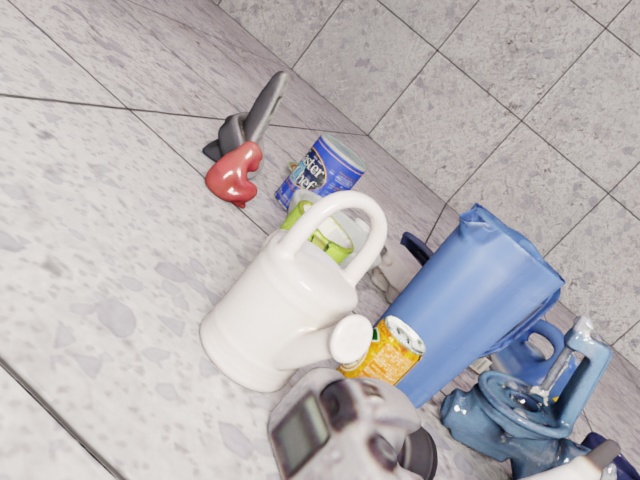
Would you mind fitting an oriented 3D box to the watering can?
[{"bbox_3d":[-0.010,0.043,0.513,0.172,0.194,0.101,49,19,28],"label":"watering can"}]

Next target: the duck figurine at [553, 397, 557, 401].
[{"bbox_3d":[0.353,0.279,0.887,0.105,0.086,0.077,17,28,-53],"label":"duck figurine"}]

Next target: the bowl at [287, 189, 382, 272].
[{"bbox_3d":[0.008,0.003,0.861,0.168,0.074,0.167,37,17,-13],"label":"bowl"}]

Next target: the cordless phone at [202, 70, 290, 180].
[{"bbox_3d":[-0.096,-0.196,0.949,0.094,0.185,0.147,38,17,-7],"label":"cordless phone"}]

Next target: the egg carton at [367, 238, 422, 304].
[{"bbox_3d":[0.132,0.056,1.006,0.108,0.069,0.150,20,26,-49],"label":"egg carton"}]

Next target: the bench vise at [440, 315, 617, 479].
[{"bbox_3d":[0.287,0.205,0.698,0.208,0.219,0.121,36,17,-15],"label":"bench vise"}]

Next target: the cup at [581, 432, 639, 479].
[{"bbox_3d":[0.382,0.339,0.783,0.092,0.095,0.117,29,20,-34],"label":"cup"}]

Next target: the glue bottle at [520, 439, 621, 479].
[{"bbox_3d":[0.199,0.237,0.509,0.037,0.173,0.078,15,29,-55],"label":"glue bottle"}]

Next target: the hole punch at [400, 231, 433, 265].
[{"bbox_3d":[0.188,0.044,1.122,0.108,0.091,0.101,47,18,22],"label":"hole punch"}]

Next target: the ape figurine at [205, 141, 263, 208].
[{"bbox_3d":[-0.116,-0.101,0.828,0.076,0.092,0.077,26,22,-40],"label":"ape figurine"}]

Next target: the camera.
[{"bbox_3d":[0.048,0.176,0.461,0.137,0.100,0.143,27,21,-38],"label":"camera"}]

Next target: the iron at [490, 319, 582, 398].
[{"bbox_3d":[0.395,0.205,1.071,0.119,0.141,0.258,34,18,-22],"label":"iron"}]
